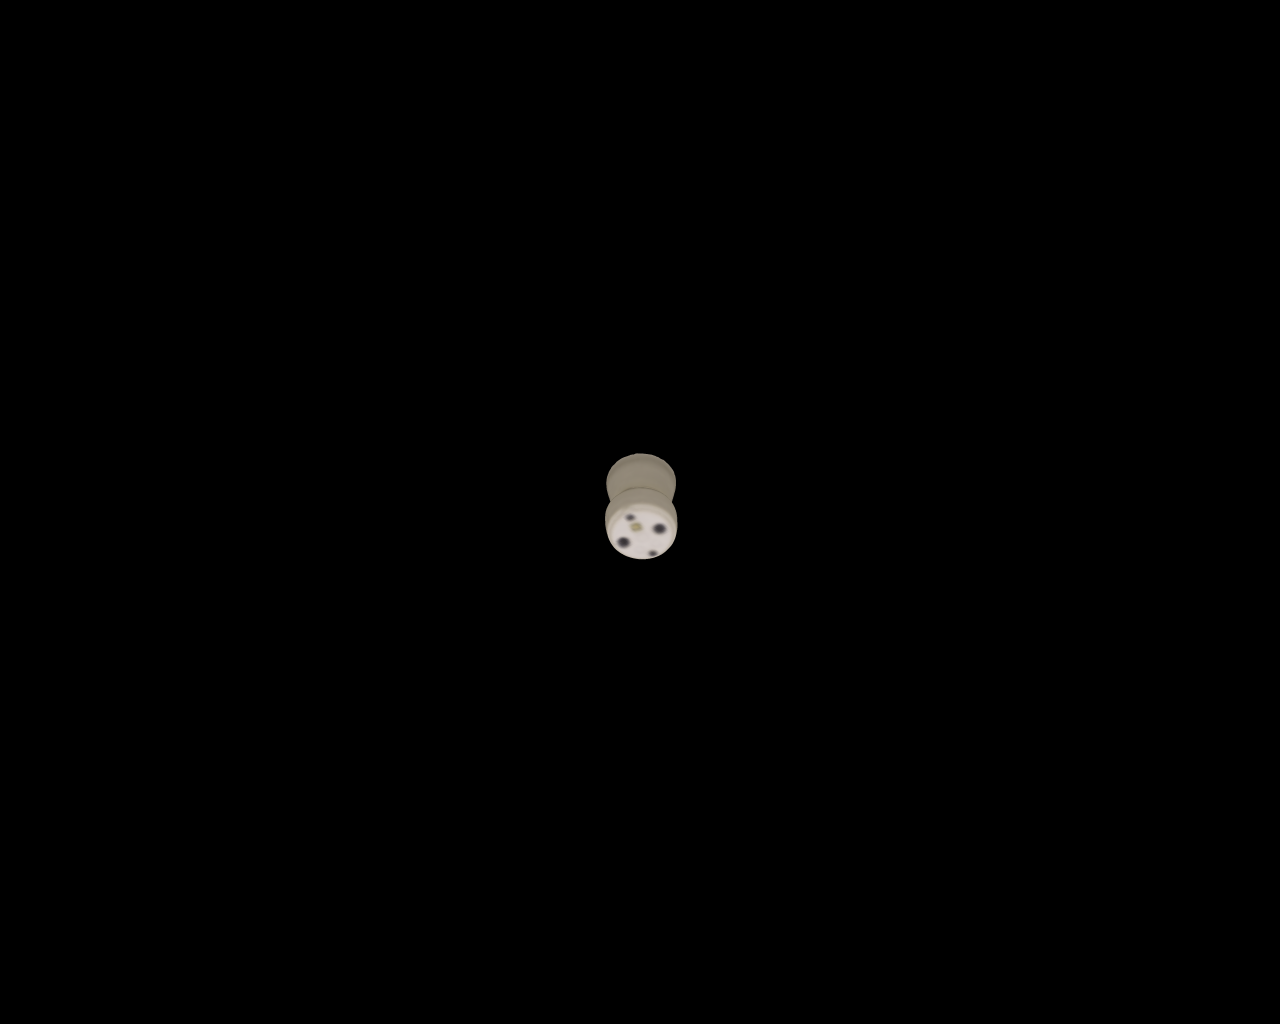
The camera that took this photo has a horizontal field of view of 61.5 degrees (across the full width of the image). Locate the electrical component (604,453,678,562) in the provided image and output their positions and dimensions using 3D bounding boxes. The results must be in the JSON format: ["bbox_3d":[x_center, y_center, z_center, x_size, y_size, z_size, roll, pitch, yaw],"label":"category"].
[{"bbox_3d":[0.001,-0.003,0.650,0.045,0.044,0.055,0,37,0],"label":"electrical component"}]
